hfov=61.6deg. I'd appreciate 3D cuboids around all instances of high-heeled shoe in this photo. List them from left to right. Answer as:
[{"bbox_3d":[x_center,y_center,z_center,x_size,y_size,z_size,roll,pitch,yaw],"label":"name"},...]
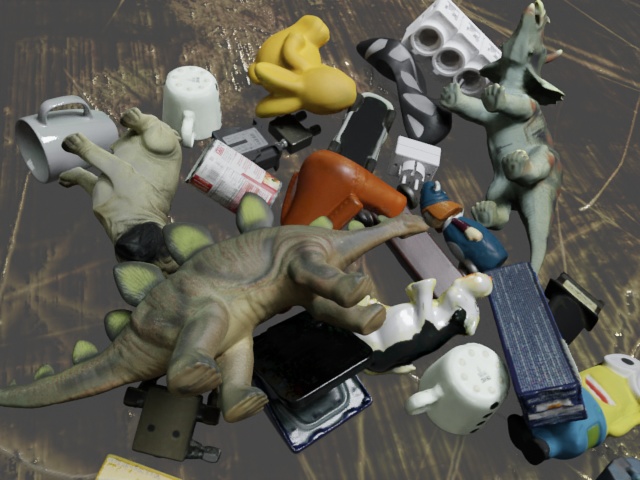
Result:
[{"bbox_3d":[0.122,-0.240,0.889,0.249,0.086,0.145,35,86,35],"label":"high-heeled shoe"}]

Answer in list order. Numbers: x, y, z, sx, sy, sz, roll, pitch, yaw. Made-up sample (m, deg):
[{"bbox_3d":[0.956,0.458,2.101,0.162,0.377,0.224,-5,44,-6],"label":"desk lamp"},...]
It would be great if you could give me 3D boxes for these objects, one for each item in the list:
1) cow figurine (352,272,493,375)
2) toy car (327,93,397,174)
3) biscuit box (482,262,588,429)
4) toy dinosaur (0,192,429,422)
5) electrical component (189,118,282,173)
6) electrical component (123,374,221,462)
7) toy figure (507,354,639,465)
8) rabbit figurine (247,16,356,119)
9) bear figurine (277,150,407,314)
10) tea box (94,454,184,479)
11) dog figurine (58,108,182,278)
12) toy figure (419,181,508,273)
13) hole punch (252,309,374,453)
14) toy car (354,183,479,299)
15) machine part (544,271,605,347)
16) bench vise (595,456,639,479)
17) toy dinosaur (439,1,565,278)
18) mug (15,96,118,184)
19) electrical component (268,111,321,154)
[{"bbox_3d":[0.118,0.093,0.601,0.167,0.068,0.098,-15,76,8],"label":"cow figurine"},{"bbox_3d":[0.059,-0.147,0.798,0.073,0.056,0.202,25,55,-1],"label":"toy car"},{"bbox_3d":[0.234,0.107,0.602,0.063,0.059,0.203,-17,31,16],"label":"biscuit box"},{"bbox_3d":[-0.108,0.069,0.513,0.471,0.104,0.199,-26,44,-12],"label":"toy dinosaur"},{"bbox_3d":[-0.121,-0.115,0.740,0.119,0.047,0.075,-21,62,-27],"label":"electrical component"},{"bbox_3d":[-0.143,0.173,0.533,0.102,0.045,0.078,8,82,-3],"label":"electrical component"},{"bbox_3d":[0.291,0.186,0.595,0.180,0.089,0.082,-22,71,-15],"label":"toy figure"},{"bbox_3d":[-0.023,-0.240,0.787,0.162,0.121,0.173,-23,50,-28],"label":"rabbit figurine"},{"bbox_3d":[-0.004,-0.003,0.650,0.120,0.131,0.195,24,88,45],"label":"bear figurine"},{"bbox_3d":[-0.122,0.261,0.455,0.170,0.068,0.098,21,54,2],"label":"tea box"},{"bbox_3d":[-0.200,-0.047,0.655,0.172,0.121,0.190,-36,83,-27],"label":"dog figurine"},{"bbox_3d":[0.184,-0.018,0.726,0.058,0.064,0.155,-26,62,-30],"label":"toy figure"},{"bbox_3d":[-0.013,0.143,0.566,0.142,0.092,0.116,-26,38,-24],"label":"hole punch"},{"bbox_3d":[0.121,0.009,0.700,0.089,0.053,0.202,-32,63,-7],"label":"toy car"},{"bbox_3d":[0.310,0.100,0.688,0.084,0.039,0.139,44,55,9],"label":"machine part"},{"bbox_3d":[0.377,0.306,0.490,0.223,0.128,0.241,4,32,-33],"label":"bench vise"},{"bbox_3d":[0.297,-0.129,0.787,0.192,0.131,0.404,-4,83,-33],"label":"toy dinosaur"},{"bbox_3d":[-0.315,-0.136,0.680,0.081,0.109,0.107,38,42,21],"label":"mug"},{"bbox_3d":[-0.046,-0.161,0.804,0.094,0.021,0.063,-32,67,-29],"label":"electrical component"}]
